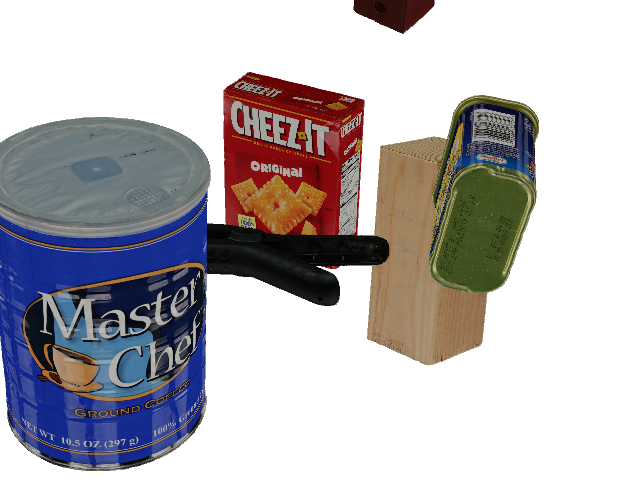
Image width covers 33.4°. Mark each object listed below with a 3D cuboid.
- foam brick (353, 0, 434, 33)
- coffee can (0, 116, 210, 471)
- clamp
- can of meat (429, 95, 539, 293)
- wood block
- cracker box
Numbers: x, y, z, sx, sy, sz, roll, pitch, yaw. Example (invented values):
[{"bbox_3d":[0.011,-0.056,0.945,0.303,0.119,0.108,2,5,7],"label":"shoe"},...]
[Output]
[{"bbox_3d":[0.063,-0.221,0.879,0.053,0.078,0.051,29,56,21],"label":"foam brick"},{"bbox_3d":[-0.106,0.025,0.518,0.103,0.140,0.103,3,32,-2],"label":"coffee can"},{"bbox_3d":[-0.057,0.012,0.861,0.210,0.036,0.164,7,12,9],"label":"clamp"},{"bbox_3d":[0.105,-0.028,0.690,0.057,0.102,0.084,12,38,2],"label":"can of meat"},{"bbox_3d":[0.114,0.008,1.082,0.090,0.206,0.090,-14,25,-43],"label":"wood block"},{"bbox_3d":[-0.037,-0.084,1.325,0.164,0.214,0.072,17,35,22],"label":"cracker box"}]
